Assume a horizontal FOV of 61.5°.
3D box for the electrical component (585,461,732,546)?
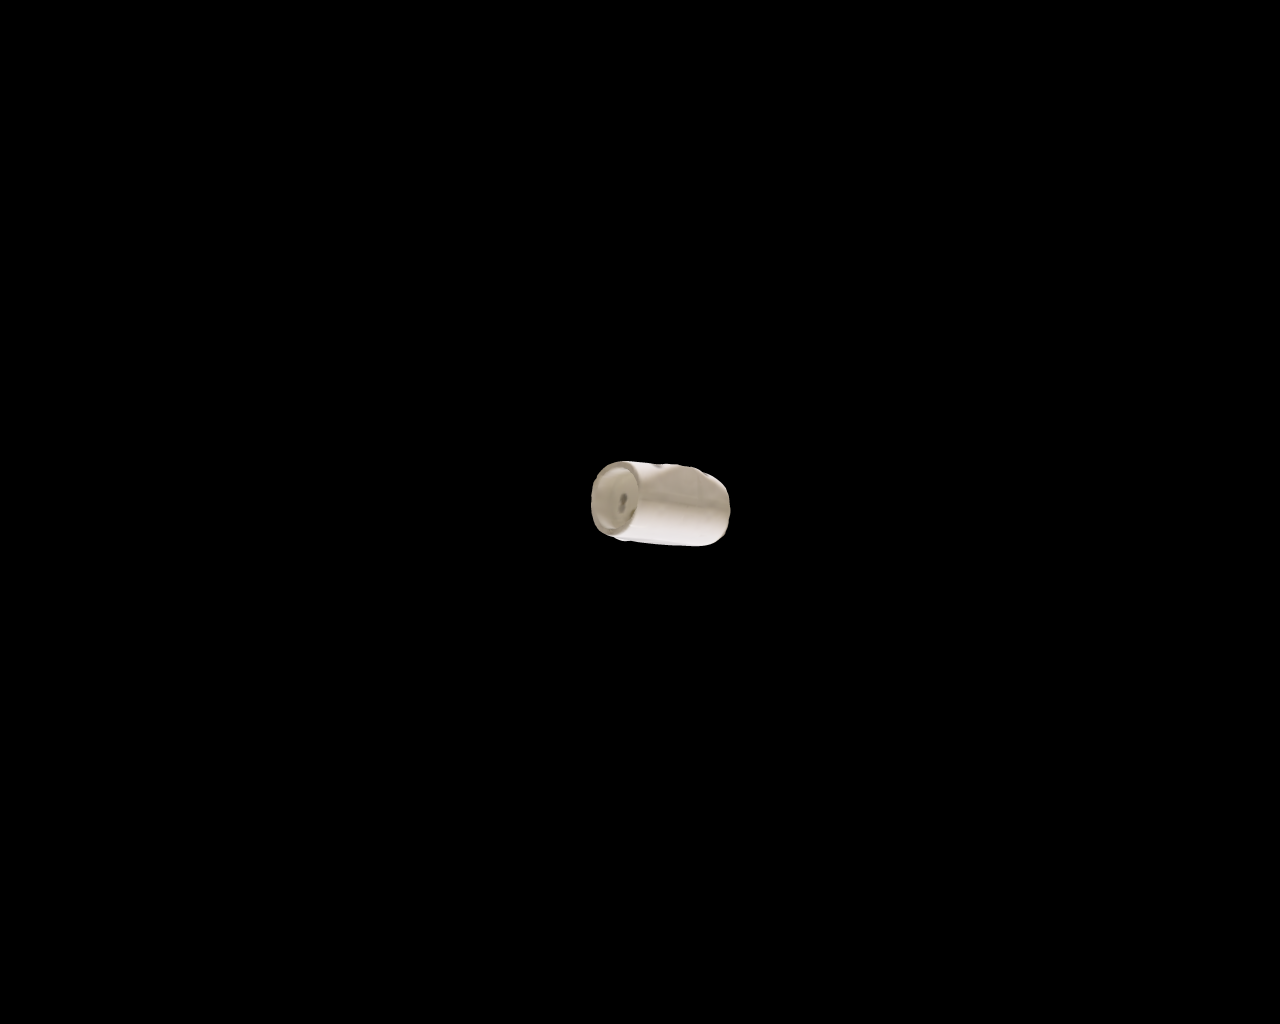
[{"bbox_3d":[0.001,-0.003,0.650,0.077,0.044,0.079,8,-11,-43],"label":"electrical component"}]
